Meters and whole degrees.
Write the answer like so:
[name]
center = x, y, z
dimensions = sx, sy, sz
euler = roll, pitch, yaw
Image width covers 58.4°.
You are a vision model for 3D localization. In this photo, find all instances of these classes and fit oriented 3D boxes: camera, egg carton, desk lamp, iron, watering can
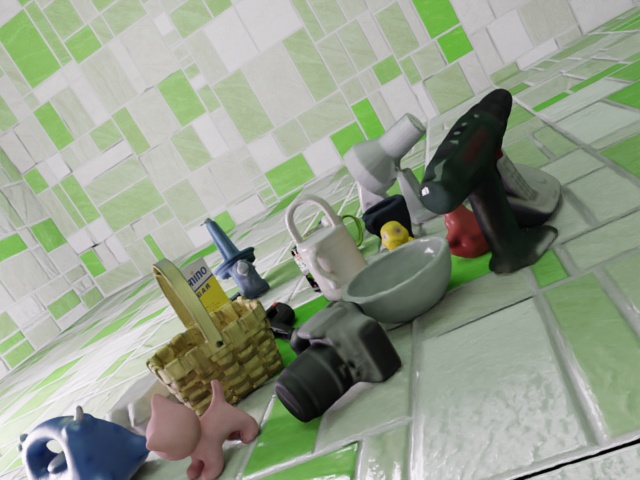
[camera]
center = 0.000, 0.144, 0.697
dimensions = 0.137, 0.101, 0.142
euler = -37, 13, -29
[egg carton]
center = -0.282, 0.273, 0.953
dimensions = 0.107, 0.069, 0.150
euler = -27, 12, 19
[desk lamp]
center = 0.181, -0.144, 1.206
dimensions = 0.203, 0.214, 0.118
euler = -25, 12, 26
[iron]
center = -0.363, 0.311, 0.810
dimensions = 0.257, 0.141, 0.119
euler = -24, 13, 31
[watering can]
center = 0.008, 0.005, 1.052
dimensions = 0.101, 0.194, 0.173
euler = -30, 11, 2

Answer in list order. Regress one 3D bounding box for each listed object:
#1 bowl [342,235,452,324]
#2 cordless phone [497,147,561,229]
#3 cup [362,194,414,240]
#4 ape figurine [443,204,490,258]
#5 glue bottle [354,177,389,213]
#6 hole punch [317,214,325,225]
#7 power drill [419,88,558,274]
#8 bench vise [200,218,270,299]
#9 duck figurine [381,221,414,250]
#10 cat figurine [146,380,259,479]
[bowl]
center = 0.118, 0.066, 0.799
dimensions = 0.167, 0.075, 0.167
euler = -29, 11, 7
[cordless phone]
center = 0.285, -0.115, 0.872
dimensions = 0.094, 0.185, 0.148
euler = -23, 14, 35
[cup]
center = 0.134, -0.022, 1.098
dimensions = 0.091, 0.095, 0.118
euler = -21, 15, 41
[ape figurine]
center = 0.219, -0.020, 0.873
dimensions = 0.078, 0.092, 0.076
euler = -31, 11, -3
[glue bottle]
center = 0.116, -0.105, 1.310
dimensions = 0.078, 0.173, 0.037
euler = -25, 13, 28
[hole punch]
center = 0.006, -0.004, 1.364
dimensions = 0.101, 0.091, 0.108
euler = -31, 11, -3
[power drill]
center = 0.231, -0.073, 0.767
dimensions = 0.230, 0.208, 0.075
euler = -39, 14, -36
[bench vise]
center = -0.208, 0.035, 1.421
dimensions = 0.122, 0.220, 0.206
euler = -37, 13, -29
[duck figurine]
center = 0.138, 0.005, 0.990
dimensions = 0.077, 0.086, 0.104
euler = -27, 12, 19
[cat figurine]
center = -0.154, 0.226, 0.696
dimensions = 0.067, 0.118, 0.128
euler = -18, 17, 47
